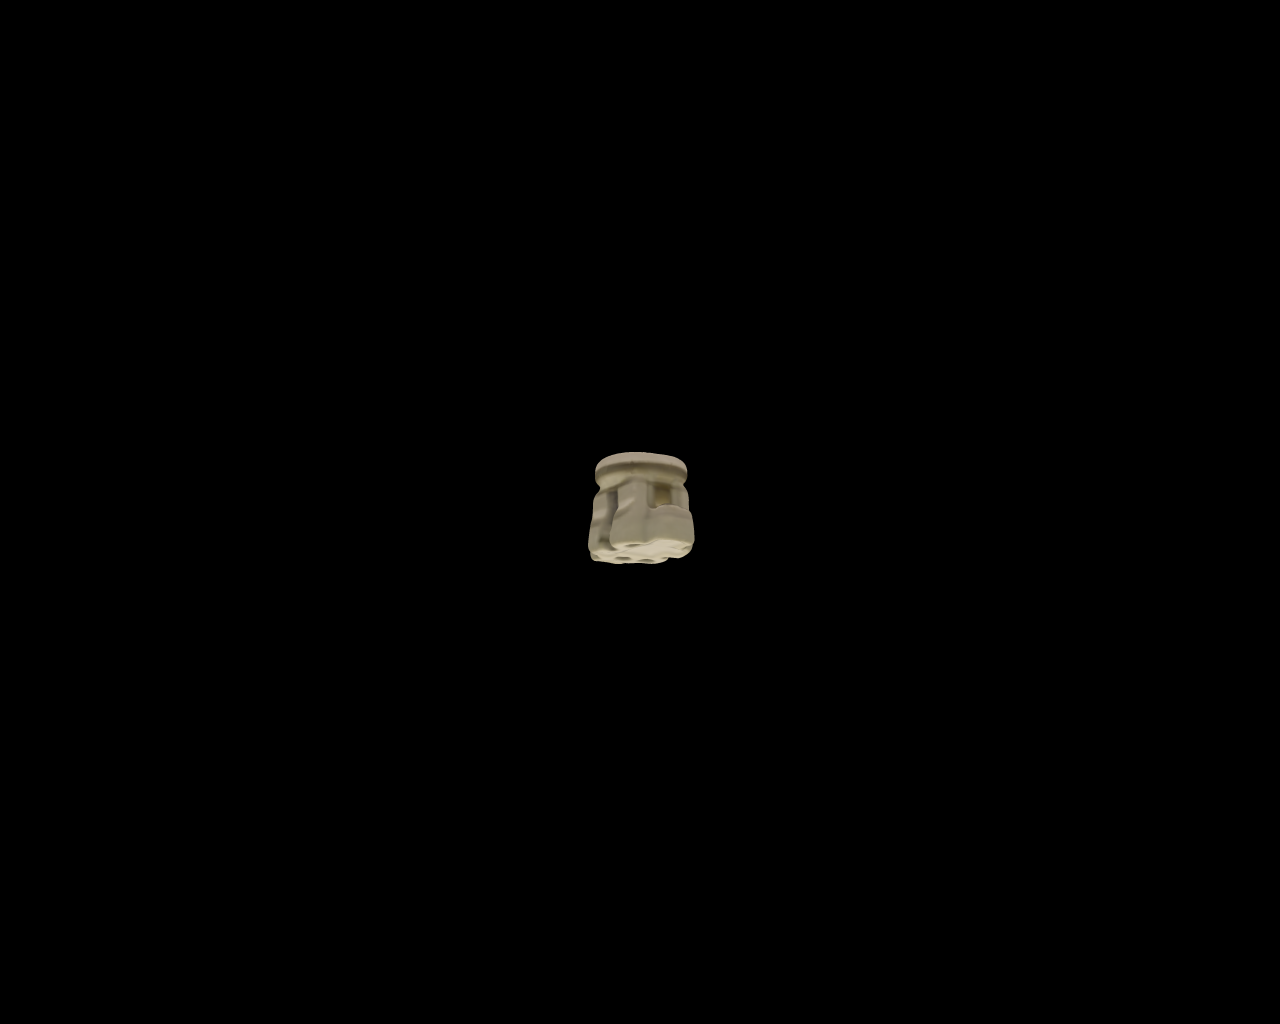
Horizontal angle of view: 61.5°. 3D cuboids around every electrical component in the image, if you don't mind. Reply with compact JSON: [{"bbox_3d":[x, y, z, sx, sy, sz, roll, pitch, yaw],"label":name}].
[{"bbox_3d":[0.001,-0.003,0.650,0.058,0.057,0.078,11,-19,-34],"label":"electrical component"}]
